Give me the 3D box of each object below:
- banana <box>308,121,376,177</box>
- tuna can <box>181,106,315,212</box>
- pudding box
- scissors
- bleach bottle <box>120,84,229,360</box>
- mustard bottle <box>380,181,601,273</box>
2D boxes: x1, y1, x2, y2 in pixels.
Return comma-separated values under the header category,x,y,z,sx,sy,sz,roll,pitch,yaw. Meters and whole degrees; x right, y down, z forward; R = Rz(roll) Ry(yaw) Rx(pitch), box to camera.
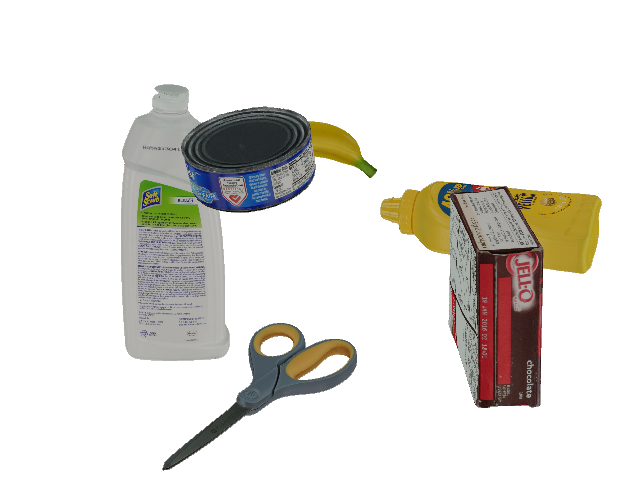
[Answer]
category,x,y,z,sx,sy,sz,roll,pitch,yaw
banana,-0.022,-0.095,1.120,0.197,0.037,0.070,-7,49,-42
tuna can,-0.047,-0.054,0.705,0.086,0.034,0.086,-7,33,4
pudding box,0.096,0.028,0.593,0.039,0.090,0.113,-2,19,-1
scissors,-0.060,0.112,0.826,0.201,0.016,0.096,-20,36,-35
bleach bottle,-0.129,-0.015,0.968,0.102,0.251,0.068,0,22,-11
mustard bottle,0.147,-0.017,0.948,0.192,0.058,0.096,7,29,19
